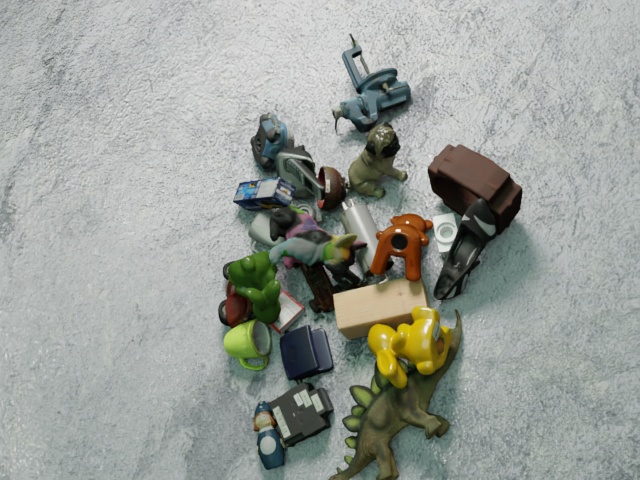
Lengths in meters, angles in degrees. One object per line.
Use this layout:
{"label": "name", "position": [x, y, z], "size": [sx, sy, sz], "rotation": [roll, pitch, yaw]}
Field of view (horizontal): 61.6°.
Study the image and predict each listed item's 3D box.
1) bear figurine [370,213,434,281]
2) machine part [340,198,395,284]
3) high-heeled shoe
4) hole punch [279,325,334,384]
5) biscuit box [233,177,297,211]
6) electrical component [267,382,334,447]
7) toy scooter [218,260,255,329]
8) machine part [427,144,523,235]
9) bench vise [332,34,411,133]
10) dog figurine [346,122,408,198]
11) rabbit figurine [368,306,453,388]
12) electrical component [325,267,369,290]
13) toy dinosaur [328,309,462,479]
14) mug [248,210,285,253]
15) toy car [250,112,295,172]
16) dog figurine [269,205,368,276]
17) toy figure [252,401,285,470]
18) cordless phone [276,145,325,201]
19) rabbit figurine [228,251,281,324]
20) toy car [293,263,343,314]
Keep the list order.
{"label": "bear figurine", "position": [0.195, 0.008, 1.249], "size": [0.120, 0.196, 0.131], "rotation": [9, 101, 14]}
{"label": "machine part", "position": [0.114, 0.000, 1.316], "size": [0.079, 0.079, 0.243], "rotation": [-28, 65, 8]}
{"label": "high-heeled shoe", "position": [0.300, 0.026, 1.164], "size": [0.145, 0.248, 0.086], "rotation": [-33, 48, -17]}
{"label": "hole punch", "position": [-0.042, 0.268, 1.273], "size": [0.116, 0.092, 0.142], "rotation": [-22, 70, 15]}
{"label": "biscuit box", "position": [-0.149, -0.118, 1.405], "size": [0.203, 0.062, 0.059], "rotation": [0, 67, 52]}
{"label": "electrical component", "position": [-0.038, 0.397, 1.243], "size": [0.134, 0.058, 0.115], "rotation": [-29, 67, 7]}
{"label": "toy scooter", "position": [-0.188, 0.134, 1.376], "size": [0.135, 0.075, 0.184], "rotation": [-7, 66, 15]}
{"label": "machine part", "position": [0.348, -0.114, 1.206], "size": [0.202, 0.200, 0.087], "rotation": [40, 85, 26]}
{"label": "bench vise", "position": [0.114, -0.412, 1.422], "size": [0.224, 0.129, 0.240], "rotation": [-22, 84, 2]}
{"label": "dog figurine", "position": [0.120, -0.195, 1.318], "size": [0.172, 0.190, 0.121], "rotation": [-39, 64, 5]}
{"label": "rabbit figurine", "position": [0.178, 0.230, 1.144], "size": [0.173, 0.121, 0.162], "rotation": [1, 61, 35]}
{"label": "electrical component", "position": [0.070, 0.084, 1.307], "size": [0.102, 0.078, 0.045], "rotation": [43, 108, 23]}
{"label": "toy dinosaur", "position": [0.179, 0.352, 1.161], "size": [0.471, 0.105, 0.199], "rotation": [-41, 60, -10]}
{"label": "mug", "position": [-0.128, -0.008, 1.400], "size": [0.107, 0.080, 0.109], "rotation": [29, 79, 14]}
{"label": "toy car", "position": [-0.122, -0.270, 1.470], "size": [0.103, 0.161, 0.109], "rotation": [-7, 53, -31]}
{"label": "dog figurine", "position": [-0.003, -0.004, 1.277], "size": [0.219, 0.108, 0.191], "rotation": [-9, 68, 21]}
{"label": "toy figure", "position": [-0.121, 0.451, 1.255], "size": [0.064, 0.057, 0.154], "rotation": [-5, 63, -24]}
{"label": "cordless phone", "position": [-0.033, -0.142, 1.369], "size": [0.089, 0.146, 0.184], "rotation": [-25, 52, -19]}
{"label": "rabbit figurine", "position": [-0.134, 0.116, 1.276], "size": [0.121, 0.159, 0.170], "rotation": [-23, 88, -15]}
{"label": "toy car", "position": [-0.012, 0.087, 1.344], "size": [0.089, 0.053, 0.202], "rotation": [-31, 66, 10]}
